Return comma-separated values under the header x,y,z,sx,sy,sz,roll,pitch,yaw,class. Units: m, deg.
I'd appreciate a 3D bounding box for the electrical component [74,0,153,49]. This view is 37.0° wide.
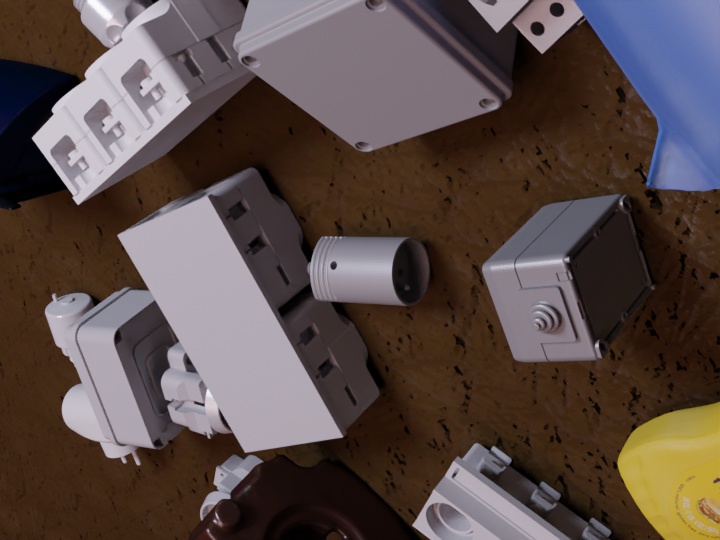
x,y,z,sx,sy,sz,roll,pitch,yaw,class
-0.168,-0.177,0.711,0.062,0.043,0.043,45,135,6,electrical component

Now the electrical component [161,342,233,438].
x,y,z,sx,sy,sz,roll,pitch,yaw,class
-0.113,0.095,0.837,0.057,0.058,0.078,10,123,36,electrical component

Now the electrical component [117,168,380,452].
x,y,z,sx,sy,sz,roll,pitch,yaw,class
-0.075,0.030,0.763,0.105,0.060,0.186,-17,106,43,electrical component

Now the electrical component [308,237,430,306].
x,y,z,sx,sy,sz,roll,pitch,yaw,class
0.000,0.000,0.698,0.081,0.043,0.043,2,119,37,electrical component

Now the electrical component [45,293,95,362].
x,y,z,sx,sy,sz,roll,pitch,yaw,class
-0.241,0.056,0.922,0.040,0.040,0.078,9,123,33,electrical component

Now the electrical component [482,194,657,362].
x,y,z,sx,sy,sz,roll,pitch,yaw,class
0.108,0.008,0.583,0.061,0.096,0.061,-6,113,41,electrical component

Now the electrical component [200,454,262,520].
x,y,z,sx,sy,sz,roll,pitch,yaw,class
-0.094,0.196,0.889,0.078,0.057,0.058,30,132,18,electrical component

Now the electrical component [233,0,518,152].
x,y,z,sx,sy,sz,roll,pitch,yaw,class
0.010,-0.122,0.569,0.109,0.056,0.109,-13,145,42,electrical component

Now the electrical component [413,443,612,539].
x,y,z,sx,sy,sz,roll,pitch,yaw,class
0.106,0.177,0.719,0.121,0.063,0.078,35,134,14,electrical component

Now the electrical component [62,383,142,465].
x,y,z,sx,sy,sz,roll,pitch,yaw,class
-0.215,0.139,0.953,0.077,0.044,0.079,-1,117,38,electrical component

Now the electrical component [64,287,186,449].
x,y,z,sx,sy,sz,roll,pitch,yaw,class
-0.178,0.078,0.861,0.057,0.078,0.113,1,118,33,electrical component

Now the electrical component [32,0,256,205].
x,y,z,sx,sy,sz,roll,pitch,yaw,class
-0.137,-0.115,0.695,0.150,0.089,0.061,-29,98,45,electrical component
